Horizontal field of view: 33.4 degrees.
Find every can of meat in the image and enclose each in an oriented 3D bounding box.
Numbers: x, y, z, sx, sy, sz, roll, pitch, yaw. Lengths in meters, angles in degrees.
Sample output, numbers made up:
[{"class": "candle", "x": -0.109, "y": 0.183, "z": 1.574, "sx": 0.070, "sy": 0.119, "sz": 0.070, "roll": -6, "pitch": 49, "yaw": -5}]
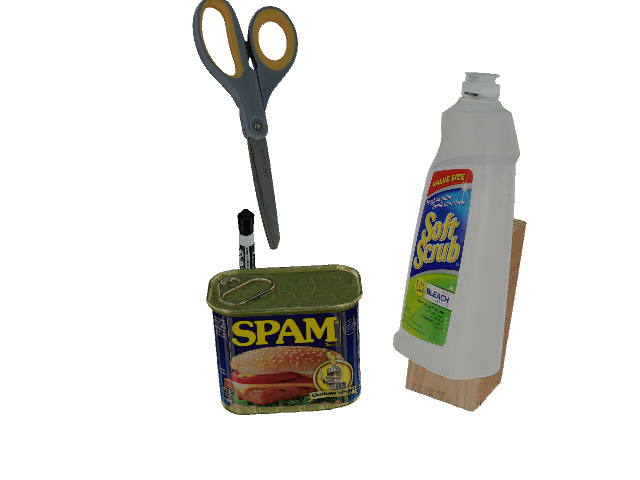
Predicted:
[{"class": "can of meat", "x": -0.022, "y": 0.067, "z": 0.718, "sx": 0.102, "sy": 0.084, "sz": 0.057, "roll": -3, "pitch": 26, "yaw": 0}]

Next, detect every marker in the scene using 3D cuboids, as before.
[{"class": "marker", "x": -0.083, "y": 0.018, "z": 1.213, "sx": 0.020, "sy": 0.121, "sz": 0.020, "roll": 0, "pitch": 33, "yaw": 0}]

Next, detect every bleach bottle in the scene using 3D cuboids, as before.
[{"class": "bleach bottle", "x": 0.119, "y": -0.016, "z": 0.903, "sx": 0.068, "sy": 0.251, "sz": 0.103, "roll": -4, "pitch": 16, "yaw": -30}]

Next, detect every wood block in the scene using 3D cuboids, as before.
[{"class": "wood block", "x": 0.165, "y": 0.075, "z": 1.216, "sx": 0.090, "sy": 0.206, "sz": 0.090, "roll": 17, "pitch": 25, "yaw": 26}]

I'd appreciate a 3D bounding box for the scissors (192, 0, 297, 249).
[{"class": "scissors", "x": -0.039, "y": -0.101, "z": 0.842, "sx": 0.096, "sy": 0.202, "sz": 0.016, "roll": -23, "pitch": 1, "yaw": -30}]
